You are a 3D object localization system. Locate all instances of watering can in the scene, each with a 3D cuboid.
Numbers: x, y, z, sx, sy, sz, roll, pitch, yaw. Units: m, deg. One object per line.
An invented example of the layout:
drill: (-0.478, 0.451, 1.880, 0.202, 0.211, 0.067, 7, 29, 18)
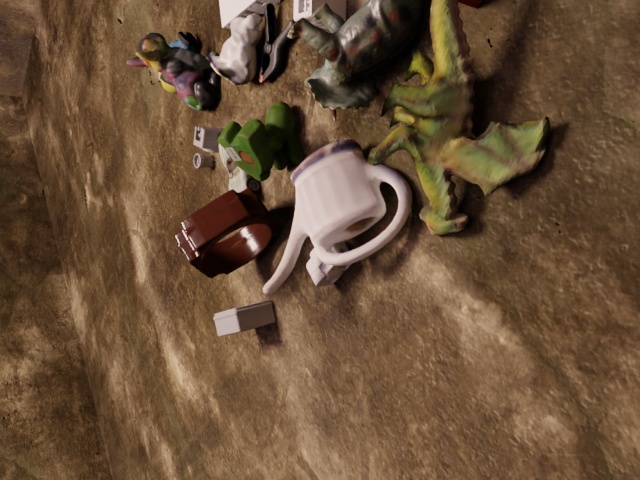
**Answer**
watering can: (0.003, -0.049, 0.967, 0.344, 0.228, 0.103, -28, -23, 22)

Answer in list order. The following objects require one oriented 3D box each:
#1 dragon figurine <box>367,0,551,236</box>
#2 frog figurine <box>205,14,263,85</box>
dragon figurine: (0.215, -0.181, 0.757, 0.244, 0.402, 0.124, 28, 33, 17)
frog figurine: (-0.178, -0.448, 1.204, 0.121, 0.158, 0.140, 42, 13, -21)
